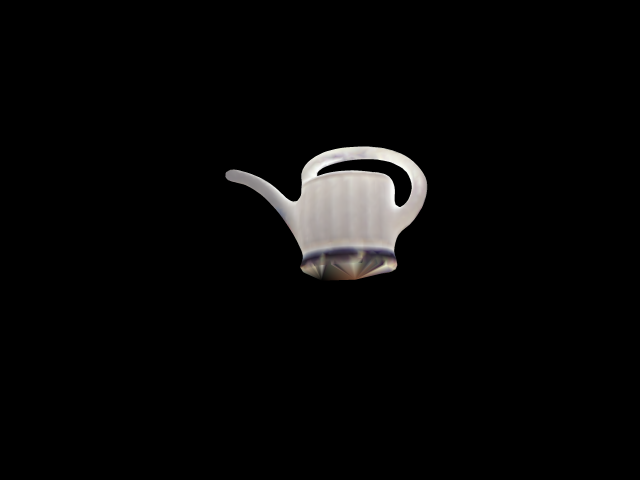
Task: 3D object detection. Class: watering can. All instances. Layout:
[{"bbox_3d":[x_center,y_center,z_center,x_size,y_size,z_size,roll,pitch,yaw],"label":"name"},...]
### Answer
[{"bbox_3d":[0.003,-0.043,0.850,0.347,0.228,0.103,-4,-18,15],"label":"watering can"}]
